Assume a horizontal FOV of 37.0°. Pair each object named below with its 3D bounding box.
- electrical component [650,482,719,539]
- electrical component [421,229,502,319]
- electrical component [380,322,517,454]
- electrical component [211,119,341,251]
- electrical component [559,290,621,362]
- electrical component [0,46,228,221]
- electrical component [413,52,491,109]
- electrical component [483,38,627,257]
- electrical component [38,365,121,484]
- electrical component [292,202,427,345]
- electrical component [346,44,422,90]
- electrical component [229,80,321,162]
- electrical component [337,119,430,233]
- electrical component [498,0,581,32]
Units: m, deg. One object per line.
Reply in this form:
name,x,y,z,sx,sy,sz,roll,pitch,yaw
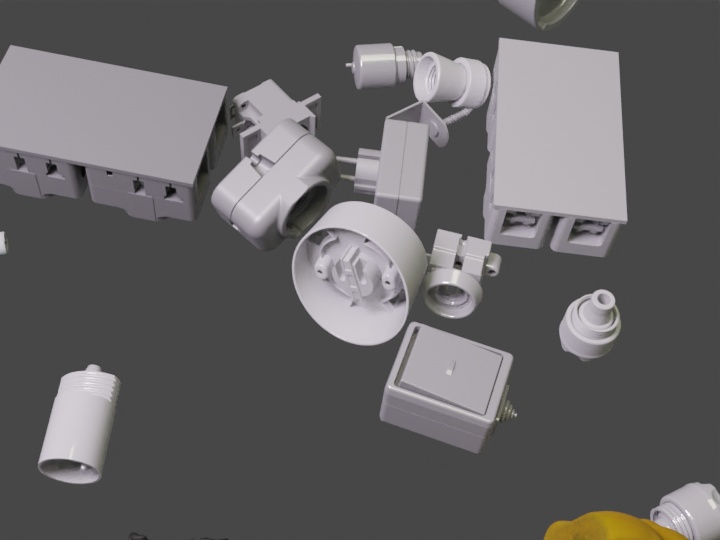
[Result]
electrical component,0.222,0.176,0.744,0.062,0.043,0.043,-22,61,-16
electrical component,0.075,0.004,0.846,0.066,0.048,0.055,14,48,5
electrical component,0.069,0.086,0.780,0.096,0.061,0.061,18,57,7
electrical component,-0.063,-0.065,0.863,0.059,0.053,0.095,40,80,20
electrical component,0.178,0.039,0.821,0.043,0.062,0.043,2,56,-3
electrical component,-0.212,-0.110,0.888,0.186,0.060,0.105,11,56,3
electrical component,0.082,-0.167,0.954,0.055,0.045,0.045,3,53,-27
electrical component,0.164,-0.104,0.916,0.105,0.060,0.186,7,56,0
electrical component,-0.195,0.104,0.756,0.043,0.043,0.081,6,56,-1
electrical component,0.000,0.000,0.813,0.099,0.099,0.064,24,51,11
electrical component,0.028,-0.184,0.970,0.078,0.040,0.040,-5,57,-9
electrical component,-0.075,-0.126,0.922,0.081,0.042,0.063,-31,62,-23
electrical component,0.015,-0.081,0.896,0.076,0.047,0.083,8,56,0
electrical component,0.172,-0.287,1.015,0.060,0.108,0.108,35,60,24
